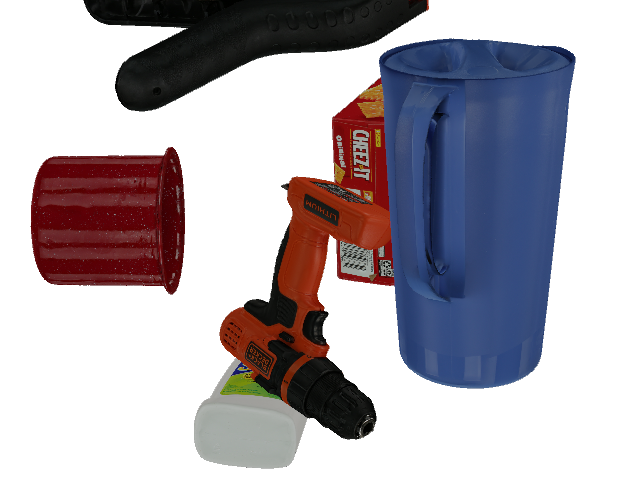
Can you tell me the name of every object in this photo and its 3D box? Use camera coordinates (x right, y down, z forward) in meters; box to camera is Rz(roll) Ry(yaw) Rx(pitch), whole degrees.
[{"bbox_3d":[-0.055,0.143,1.111,0.102,0.068,0.250,6,20,5],"label":"bleach bottle"},{"bbox_3d":[0.083,-0.075,1.044,0.072,0.164,0.213,9,28,23],"label":"cracker box"},{"bbox_3d":[0.001,0.053,0.905,0.185,0.188,0.057,31,17,38],"label":"power drill"},{"bbox_3d":[0.105,-0.017,0.765,0.149,0.243,0.145,-8,22,-14],"label":"pitcher"},{"bbox_3d":[-0.132,-0.012,0.686,0.081,0.093,0.117,0,-1,2],"label":"mug"},{"bbox_3d":[-0.027,-0.104,0.503,0.171,0.039,0.120,-10,42,-4],"label":"clamp"}]
